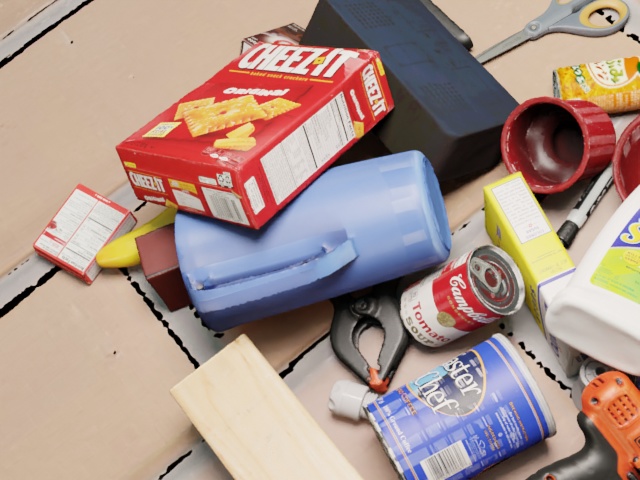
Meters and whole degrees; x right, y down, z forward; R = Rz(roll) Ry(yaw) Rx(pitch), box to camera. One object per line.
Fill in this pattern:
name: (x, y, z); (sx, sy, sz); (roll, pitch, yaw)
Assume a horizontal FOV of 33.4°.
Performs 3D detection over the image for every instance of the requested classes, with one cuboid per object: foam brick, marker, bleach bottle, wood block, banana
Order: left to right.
banana: (-0.150, -0.037, 1.107); (0.069, 0.037, 0.198); (37, 93, 1)
foam brick: (-0.146, 0.027, 1.079); (0.053, 0.078, 0.051); (-22, 59, 0)
wood block: (-0.034, 0.199, 0.966); (0.090, 0.091, 0.206); (-37, 63, -9)
marker: (0.268, -0.040, 1.065); (0.020, 0.020, 0.121); (30, 73, 22)
bleach bottle: (0.293, -0.004, 0.936); (0.103, 0.068, 0.250); (27, 58, 13)

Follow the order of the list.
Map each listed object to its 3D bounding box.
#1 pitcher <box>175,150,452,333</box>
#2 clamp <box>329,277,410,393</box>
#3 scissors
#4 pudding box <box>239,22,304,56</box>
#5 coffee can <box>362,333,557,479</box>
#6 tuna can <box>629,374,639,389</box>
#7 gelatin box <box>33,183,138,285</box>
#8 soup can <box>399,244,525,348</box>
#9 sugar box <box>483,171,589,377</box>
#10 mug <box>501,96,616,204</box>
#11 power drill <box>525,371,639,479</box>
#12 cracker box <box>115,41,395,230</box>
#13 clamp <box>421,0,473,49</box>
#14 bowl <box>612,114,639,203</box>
pitcher: (-0.007, 0.001, 0.996); (0.243, 0.145, 0.149); (-15, 61, 14)
clamp: (0.036, 0.066, 1.049); (0.120, 0.039, 0.171); (-9, 61, 21)
scissors: (0.252, -0.222, 1.160); (0.201, 0.016, 0.096); (-43, 64, -11)
pudding box: (-0.019, -0.190, 1.160); (0.114, 0.039, 0.089); (32, 37, 25)
coffee can: (0.123, 0.160, 0.948); (0.140, 0.103, 0.103); (-28, 62, -3)
tuna can: (0.294, 0.091, 0.958); (0.034, 0.086, 0.086); (-4, 63, 10)
gelatin box: (-0.252, -0.006, 1.144); (0.073, 0.030, 0.089); (27, 72, 20)
soup can: (0.130, 0.054, 0.990); (0.068, 0.102, 0.068); (17, 58, -30)
sugar box: (0.209, 0.033, 0.999); (0.048, 0.093, 0.176); (-22, 62, 0)
mug: (0.234, -0.085, 1.049); (0.093, 0.081, 0.117); (34, 117, 30)
power drill: (0.234, 0.230, 0.896); (0.187, 0.057, 0.184); (-38, 94, -2)
cracker box: (-0.060, -0.108, 1.009); (0.164, 0.072, 0.213); (14, 45, 39)
clamp: (0.094, -0.289, 1.212); (0.210, 0.036, 0.164); (3, 67, 13)
bowl: (0.364, -0.057, 1.034); (0.162, 0.055, 0.162); (-4, 64, 9)
